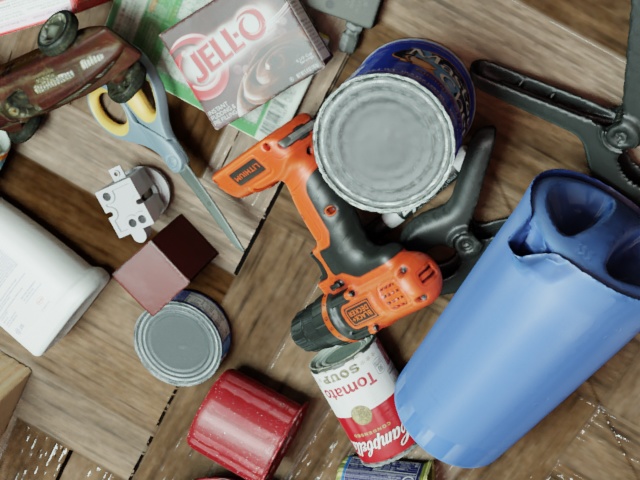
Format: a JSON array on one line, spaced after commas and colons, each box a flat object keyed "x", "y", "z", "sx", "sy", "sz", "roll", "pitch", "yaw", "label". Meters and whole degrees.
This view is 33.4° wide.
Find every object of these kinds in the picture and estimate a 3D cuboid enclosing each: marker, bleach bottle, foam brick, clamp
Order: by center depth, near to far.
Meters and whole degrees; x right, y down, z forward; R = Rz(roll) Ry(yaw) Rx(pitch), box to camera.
[{"x": 0.233, "y": -0.093, "z": 0.797, "sx": 0.210, "sy": 0.036, "sz": 0.165, "roll": 45, "pitch": 140, "yaw": -10, "label": "clamp"}, {"x": 0.117, "y": -0.015, "z": 0.872, "sx": 0.172, "sy": 0.039, "sz": 0.120, "roll": -34, "pitch": 108, "yaw": 21, "label": "clamp"}, {"x": 0.080, "y": -0.035, "z": 0.891, "sx": 0.121, "sy": 0.020, "sz": 0.020, "roll": -40, "pitch": 97, "yaw": 24, "label": "marker"}, {"x": -0.134, "y": 0.021, "z": 0.936, "sx": 0.053, "sy": 0.078, "sz": 0.051, "roll": -40, "pitch": 95, "yaw": 23, "label": "foam brick"}, {"x": -0.320, "y": -0.010, "z": 0.982, "sx": 0.251, "sy": 0.068, "sz": 0.103, "roll": 42, "pitch": 114, "yaw": -1, "label": "bleach bottle"}]

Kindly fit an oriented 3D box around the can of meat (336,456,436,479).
[{"x": 0.061, "y": 0.251, "z": 0.985, "sx": 0.084, "sy": 0.057, "sz": 0.102, "roll": 3, "pitch": 110, "yaw": 16, "label": "can of meat"}]

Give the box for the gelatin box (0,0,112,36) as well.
[{"x": -0.225, "y": -0.196, "z": 0.879, "sx": 0.089, "sy": 0.073, "sz": 0.030, "roll": -12, "pitch": 107, "yaw": 19, "label": "gelatin box"}]

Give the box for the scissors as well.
[{"x": -0.138, "y": -0.071, "z": 0.917, "sx": 0.096, "sy": 0.016, "sz": 0.202, "roll": -14, "pitch": 105, "yaw": 41, "label": "scissors"}]

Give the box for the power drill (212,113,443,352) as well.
[{"x": -0.006, "y": 0.001, "z": 0.887, "sx": 0.187, "sy": 0.057, "sz": 0.185, "roll": 53, "pitch": 139, "yaw": -5, "label": "power drill"}]

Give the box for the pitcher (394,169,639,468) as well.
[{"x": 0.168, "y": 0.072, "z": 0.844, "sx": 0.149, "sy": 0.144, "sz": 0.243, "roll": 32, "pitch": 127, "yaw": -1, "label": "pitcher"}]

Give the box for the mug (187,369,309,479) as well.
[{"x": -0.069, "y": 0.176, "z": 0.980, "sx": 0.081, "sy": 0.093, "sz": 0.117, "roll": 28, "pitch": 151, "yaw": 8, "label": "mug"}]

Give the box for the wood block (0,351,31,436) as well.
[{"x": -0.366, "y": 0.177, "z": 0.985, "sx": 0.090, "sy": 0.206, "sz": 0.091, "roll": 31, "pitch": 115, "yaw": 2, "label": "wood block"}]

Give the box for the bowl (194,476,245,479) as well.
[{"x": -0.083, "y": 0.287, "z": 1.036, "sx": 0.162, "sy": 0.055, "sz": 0.162, "roll": 5, "pitch": 111, "yaw": 13, "label": "bowl"}]

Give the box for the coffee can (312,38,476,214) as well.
[{"x": 0.060, "y": -0.090, "z": 0.808, "sx": 0.103, "sy": 0.140, "sz": 0.103, "roll": 5, "pitch": 111, "yaw": 13, "label": "coffee can"}]

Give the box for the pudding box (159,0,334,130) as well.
[{"x": -0.059, "y": -0.154, "z": 0.853, "sx": 0.114, "sy": 0.039, "sz": 0.090, "roll": -27, "pitch": 101, "yaw": 22, "label": "pudding box"}]

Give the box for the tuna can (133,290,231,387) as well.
[{"x": -0.126, "y": 0.089, "z": 0.984, "sx": 0.086, "sy": 0.033, "sz": 0.086, "roll": 5, "pitch": 112, "yaw": 13, "label": "tuna can"}]

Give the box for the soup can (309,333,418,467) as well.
[{"x": 0.043, "y": 0.138, "z": 0.940, "sx": 0.069, "sy": 0.068, "sz": 0.102, "roll": -25, "pitch": 102, "yaw": 21, "label": "soup can"}]
